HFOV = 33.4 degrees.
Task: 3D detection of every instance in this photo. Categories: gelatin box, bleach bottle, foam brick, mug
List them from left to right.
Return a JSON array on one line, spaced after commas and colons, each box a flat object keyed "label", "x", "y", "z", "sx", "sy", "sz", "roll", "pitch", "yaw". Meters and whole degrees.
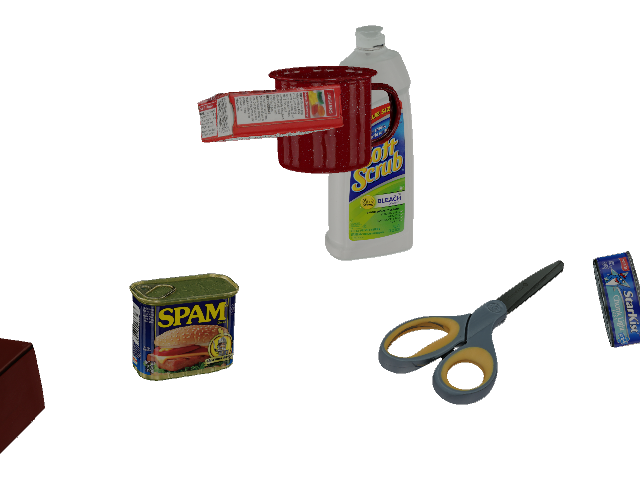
[{"label": "foam brick", "x": -0.223, "y": 0.104, "z": 0.684, "sx": 0.053, "sy": 0.051, "sz": 0.078, "roll": 6, "pitch": 29, "yaw": 22}, {"label": "gelatin box", "x": -0.034, "y": -0.082, "z": 0.692, "sx": 0.073, "sy": 0.030, "sz": 0.089, "roll": -7, "pitch": 5, "yaw": -18}, {"label": "mug", "x": 0.014, "y": -0.106, "z": 0.922, "sx": 0.117, "sy": 0.081, "sz": 0.093, "roll": -7, "pitch": 16, "yaw": -20}, {"label": "bleach bottle", "x": 0.050, "y": -0.107, "z": 1.167, "sx": 0.102, "sy": 0.251, "sz": 0.068, "roll": -8, "pitch": 25, "yaw": -10}]

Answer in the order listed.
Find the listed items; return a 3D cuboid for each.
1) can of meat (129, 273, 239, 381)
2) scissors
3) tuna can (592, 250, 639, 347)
[{"label": "can of meat", "x": -0.132, "y": 0.083, "z": 1.033, "sx": 0.101, "sy": 0.084, "sz": 0.058, "roll": -5, "pitch": 19, "yaw": -26}, {"label": "scissors", "x": 0.139, "y": 0.070, "z": 0.820, "sx": 0.201, "sy": 0.016, "sz": 0.096, "roll": -17, "pitch": 43, "yaw": -25}, {"label": "tuna can", "x": 0.276, "y": 0.055, "z": 0.983, "sx": 0.034, "sy": 0.086, "sz": 0.086, "roll": -11, "pitch": -2, "yaw": 12}]
